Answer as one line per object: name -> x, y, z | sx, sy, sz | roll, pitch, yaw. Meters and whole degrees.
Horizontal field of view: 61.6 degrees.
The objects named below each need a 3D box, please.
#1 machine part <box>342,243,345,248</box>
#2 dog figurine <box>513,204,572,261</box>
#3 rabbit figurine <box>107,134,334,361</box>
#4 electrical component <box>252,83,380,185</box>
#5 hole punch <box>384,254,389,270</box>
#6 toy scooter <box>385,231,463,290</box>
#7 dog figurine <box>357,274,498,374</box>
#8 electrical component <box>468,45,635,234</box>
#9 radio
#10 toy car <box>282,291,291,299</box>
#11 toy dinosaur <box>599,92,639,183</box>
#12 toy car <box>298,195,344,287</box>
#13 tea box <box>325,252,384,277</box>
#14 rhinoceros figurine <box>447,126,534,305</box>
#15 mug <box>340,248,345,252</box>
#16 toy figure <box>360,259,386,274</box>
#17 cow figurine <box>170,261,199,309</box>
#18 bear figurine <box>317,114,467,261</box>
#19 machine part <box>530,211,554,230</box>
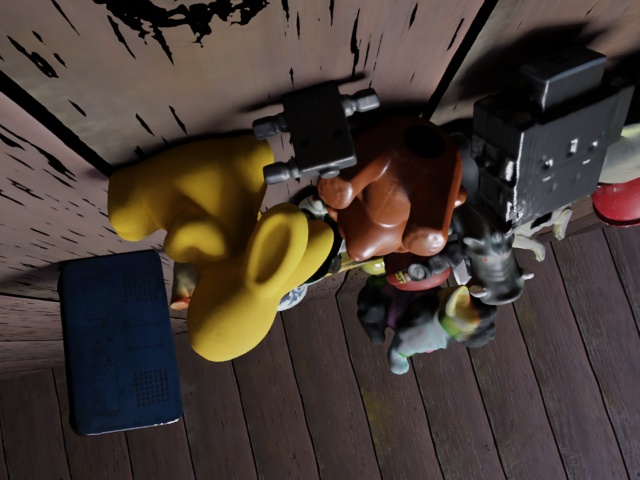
machine part -> 0.104, -0.040, 0.701 | 0.079, 0.079, 0.243 | -5, 168, -43
dog figurine -> 0.319, -0.052, 0.942 | 0.191, 0.121, 0.172 | 9, 124, -8
rabbit figurine -> -0.072, 0.009, 0.446 | 0.162, 0.173, 0.121 | -13, 167, 16
electrical component -> 0.000, -0.075, 0.383 | 0.094, 0.063, 0.021 | -16, 170, 3
hole punch -> 0.146, -0.007, 0.828 | 0.092, 0.115, 0.142 | -9, 172, -8
toy scooter -> 0.175, 0.010, 0.703 | 0.184, 0.075, 0.135 | -29, -173, -5
dog figurine -> 0.162, 0.093, 0.803 | 0.108, 0.192, 0.219 | -19, 155, -36
electrical component -> 0.183, -0.084, 0.435 | 0.115, 0.058, 0.134 | -26, 134, -15
radio -> -0.264, 0.134, 0.704 | 0.131, 0.229, 0.073 | -4, 162, -30
toy car -> -0.133, 0.070, 0.950 | 0.162, 0.109, 0.103 | -21, -161, -30
toy dinosaur -> 0.330, -0.110, 0.591 | 0.199, 0.105, 0.471 | -11, 172, 19
toy car -> -0.001, -0.002, 0.704 | 0.073, 0.056, 0.201 | -19, 151, -26
tea box -> 0.041, 0.015, 0.939 | 0.170, 0.068, 0.098 | -19, 169, 29
rhinoceros figurine -> 0.169, -0.027, 0.564 | 0.073, 0.190, 0.112 | -18, -171, -3
mug -> -0.020, 0.017, 0.862 | 0.109, 0.080, 0.107 | -15, -177, -26
toy figure -> 0.155, 0.010, 1.014 | 0.180, 0.089, 0.082 | -8, 164, -15
cow figurine -> -0.135, 0.051, 0.803 | 0.085, 0.127, 0.194 | -21, 154, 28
bear figurine -> 0.054, -0.026, 0.518 | 0.132, 0.120, 0.195 | -57, 178, -33
machine part -> 0.314, -0.065, 0.843 | 0.139, 0.039, 0.084 | 28, 142, -28
